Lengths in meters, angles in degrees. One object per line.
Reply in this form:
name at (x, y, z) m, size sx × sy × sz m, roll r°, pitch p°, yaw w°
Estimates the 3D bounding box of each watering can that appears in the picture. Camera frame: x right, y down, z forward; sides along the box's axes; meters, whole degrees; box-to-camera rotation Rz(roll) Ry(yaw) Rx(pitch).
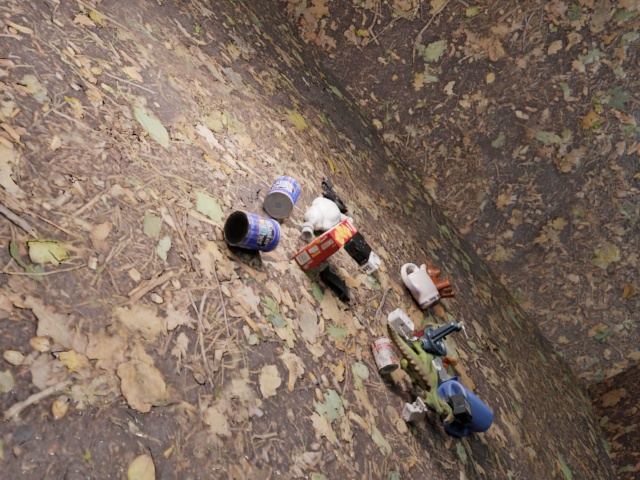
watering can at (0.472, 0.201, 2.354) m, size 0.348 × 0.103 × 0.227 m, roll -2°, pitch 59°, yaw -61°

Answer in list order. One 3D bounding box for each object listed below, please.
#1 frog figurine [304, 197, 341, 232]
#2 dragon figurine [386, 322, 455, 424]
frog figurine at (0.006, -0.098, 1.947) m, size 0.158 × 0.122 × 0.139 m, roll 22°, pitch 55°, yaw -67°
dragon figurine at (0.339, 0.458, 1.669) m, size 0.404 × 0.121 × 0.248 m, roll 48°, pitch 11°, yaw -31°
